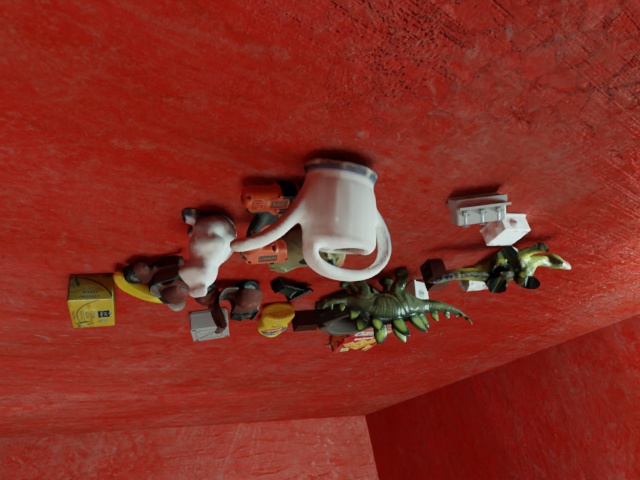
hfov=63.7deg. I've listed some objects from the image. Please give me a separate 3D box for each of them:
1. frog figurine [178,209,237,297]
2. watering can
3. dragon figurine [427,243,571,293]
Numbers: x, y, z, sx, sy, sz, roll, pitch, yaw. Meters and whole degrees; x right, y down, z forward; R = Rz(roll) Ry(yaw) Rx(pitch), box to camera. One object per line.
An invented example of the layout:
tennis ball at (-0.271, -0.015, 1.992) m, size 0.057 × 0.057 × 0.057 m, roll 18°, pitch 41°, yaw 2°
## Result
frog figurine at (-0.220, 0.030, 1.028) m, size 0.123 × 0.163 × 0.134 m, roll 0°, pitch 150°, yaw -24°
watering can at (0.003, -0.046, 0.918) m, size 0.346 × 0.227 × 0.103 m, roll 13°, pitch 159°, yaw -37°
dragon figurine at (0.503, 0.083, 1.458) m, size 0.410 × 0.123 × 0.242 m, roll -6°, pitch 175°, yaw 7°
